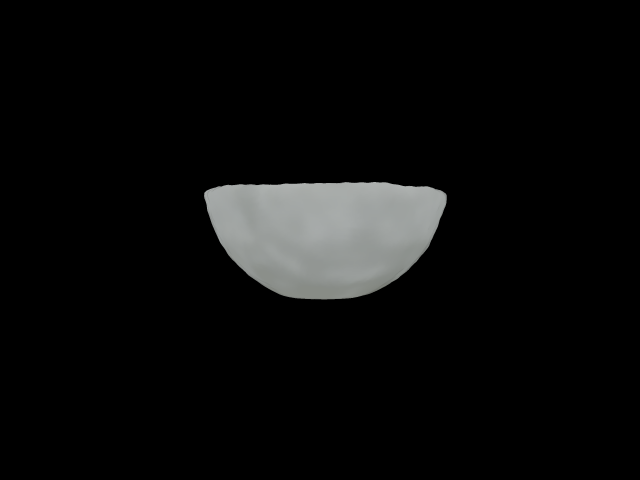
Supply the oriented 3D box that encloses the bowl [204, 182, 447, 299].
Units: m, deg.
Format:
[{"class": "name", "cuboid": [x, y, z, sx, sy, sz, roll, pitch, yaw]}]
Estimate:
[{"class": "bowl", "cuboid": [0.004, 0.001, 0.400, 0.167, 0.075, 0.167, 0, 2, 0]}]
